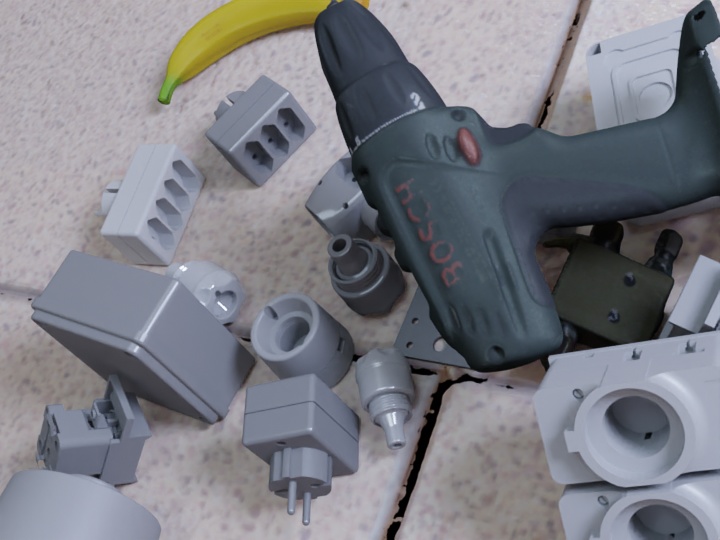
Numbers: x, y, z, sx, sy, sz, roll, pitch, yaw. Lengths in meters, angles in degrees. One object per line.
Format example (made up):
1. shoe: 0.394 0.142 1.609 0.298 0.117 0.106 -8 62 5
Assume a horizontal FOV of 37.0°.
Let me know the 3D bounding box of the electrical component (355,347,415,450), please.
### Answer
1. electrical component: 0.017 0.080 0.656 0.035 0.035 0.061 -22 54 15

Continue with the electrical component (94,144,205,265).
1. electrical component: -0.176 -0.052 0.841 0.076 0.047 0.083 3 62 29

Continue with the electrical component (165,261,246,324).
1. electrical component: -0.115 0.013 0.768 0.062 0.043 0.043 28 75 39

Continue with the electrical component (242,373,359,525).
1. electrical component: -0.035 0.113 0.642 0.047 0.065 0.076 -14 54 21

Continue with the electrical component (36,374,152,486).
1. electrical component: -0.179 0.114 0.714 0.042 0.064 0.081 54 134 41

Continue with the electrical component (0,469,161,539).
1. electrical component: -0.176 0.162 0.664 0.108 0.108 0.060 -3 52 27

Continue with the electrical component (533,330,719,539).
1. electrical component: 0.186 0.086 0.504 0.186 0.105 0.060 -11 10 22

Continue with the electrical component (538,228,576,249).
1. electrical component: 0.092 -0.058 0.680 0.083 0.075 0.047 12 66 34

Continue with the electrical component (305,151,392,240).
1. electrical component: 0.014 -0.046 0.736 0.077 0.043 0.079 -44 49 -4

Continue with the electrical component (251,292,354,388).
1. electrical component: -0.039 0.047 0.701 0.055 0.047 0.055 -14 54 20

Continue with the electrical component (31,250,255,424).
1. electrical component: -0.144 0.045 0.720 0.109 0.108 0.056 14 64 35

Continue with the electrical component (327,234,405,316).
1. electrical component: 0.000 0.000 0.701 0.043 0.062 0.043 -15 53 21

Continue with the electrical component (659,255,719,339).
1. electrical component: 0.197 0.031 0.568 0.064 0.081 0.042 27 74 15

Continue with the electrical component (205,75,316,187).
1. electrical component: -0.087 -0.115 0.836 0.065 0.047 0.077 -47 49 -6

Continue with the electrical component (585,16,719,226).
1. electrical component: 0.188 -0.091 0.661 0.078 0.057 0.113 -14 54 20
